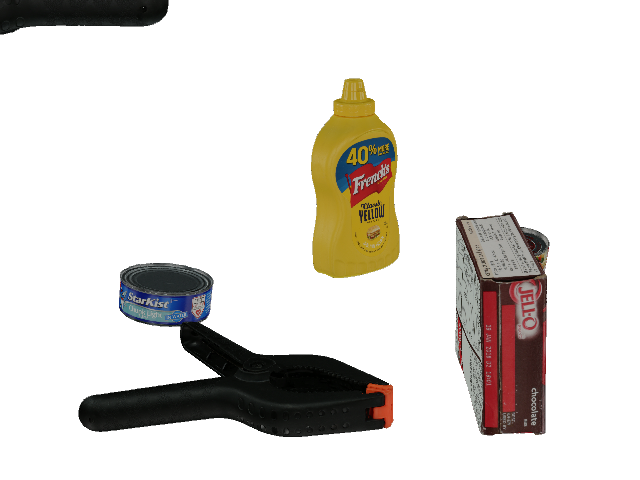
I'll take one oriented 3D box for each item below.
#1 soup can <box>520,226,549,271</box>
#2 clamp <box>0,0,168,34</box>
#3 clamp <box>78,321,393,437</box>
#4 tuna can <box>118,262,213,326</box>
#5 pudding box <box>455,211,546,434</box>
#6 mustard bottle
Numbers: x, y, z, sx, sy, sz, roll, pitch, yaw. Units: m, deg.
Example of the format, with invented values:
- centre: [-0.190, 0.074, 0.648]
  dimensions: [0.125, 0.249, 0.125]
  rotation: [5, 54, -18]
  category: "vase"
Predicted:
- centre: [0.218, 0.044, 1.197]
  dimensions: [0.068, 0.102, 0.068]
  rotation: [-1, 29, 0]
  category: "soup can"
- centre: [-0.179, -0.140, 0.602]
  dimensions: [0.171, 0.039, 0.120]
  rotation: [-7, 23, -15]
  category: "clamp"
- centre: [-0.047, 0.102, 0.777]
  dimensions: [0.210, 0.036, 0.164]
  rotation: [3, 19, 13]
  category: "clamp"
- centre: [-0.143, 0.050, 0.984]
  dimensions: [0.086, 0.034, 0.086]
  rotation: [6, 16, -2]
  category: "tuna can"
- centre: [0.099, 0.043, 0.593]
  dimensions: [0.039, 0.090, 0.113]
  rotation: [-3, 19, 0]
  category: "pudding box"
- centre: [0.035, -0.064, 1.060]
  dimensions: [0.096, 0.192, 0.058]
  rotation: [-14, 21, -36]
  category: "mustard bottle"
